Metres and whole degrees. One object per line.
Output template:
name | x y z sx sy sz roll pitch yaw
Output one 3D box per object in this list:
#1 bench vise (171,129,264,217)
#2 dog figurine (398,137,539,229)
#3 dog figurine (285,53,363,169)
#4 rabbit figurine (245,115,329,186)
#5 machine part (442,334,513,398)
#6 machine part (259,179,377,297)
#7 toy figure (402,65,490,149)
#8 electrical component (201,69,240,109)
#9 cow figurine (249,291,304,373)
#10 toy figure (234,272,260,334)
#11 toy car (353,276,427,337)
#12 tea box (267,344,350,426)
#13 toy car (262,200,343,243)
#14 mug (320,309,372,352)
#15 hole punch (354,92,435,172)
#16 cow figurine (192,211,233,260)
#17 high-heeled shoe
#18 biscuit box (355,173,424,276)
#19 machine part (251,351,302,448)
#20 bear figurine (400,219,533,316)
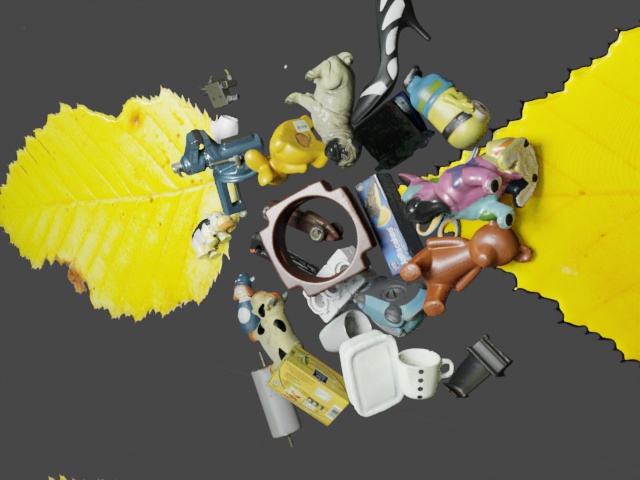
bench vise | -0.229 -0.149 1.279 0.129 0.224 0.240 38 147 45
dog figurine | 0.247 -0.099 0.952 0.219 0.191 0.108 9 142 49
dog figurine | 0.049 -0.264 1.110 0.190 0.121 0.172 50 127 5
rabbit figurine | -0.082 -0.172 1.192 0.122 0.162 0.173 55 142 4
machine part | 0.296 0.249 1.022 0.084 0.039 0.139 46 119 17
machine part | -0.002 -0.003 1.079 0.201 0.087 0.201 -29 85 14
toy figure | 0.227 -0.241 0.980 0.180 0.082 0.089 41 130 20
electrical component | -0.247 -0.374 1.339 0.102 0.045 0.078 -11 118 40
cow figurine | -0.105 0.209 1.285 0.127 0.085 0.195 -39 77 32
toy figure | -0.184 0.158 1.357 0.064 0.058 0.154 -14 85 -2
toy car | 0.150 0.142 1.079 0.162 0.109 0.102 9 126 43
tea box | -0.020 0.326 1.209 0.169 0.068 0.098 36 118 -1
toy car | -0.037 -0.044 1.196 0.202 0.089 0.053 23 105 32
mug | 0.057 0.215 1.177 0.107 0.081 0.109 -29 90 46
hole punch | 0.145 -0.214 1.052 0.142 0.092 0.115 -34 105 32
cow figurine | -0.279 -0.028 1.388 0.167 0.068 0.098 -49 60 39
high-heeled shoe | 0.101 -0.358 1.041 0.145 0.086 0.248 41 101 3
biscuit box | 0.144 -0.032 1.080 0.059 0.063 0.202 -30 78 37
machine part | -0.107 0.388 1.315 0.079 0.079 0.243 -24 82 36
bear figurine | 0.265 0.040 0.965 0.196 0.132 0.120 -23 105 41
